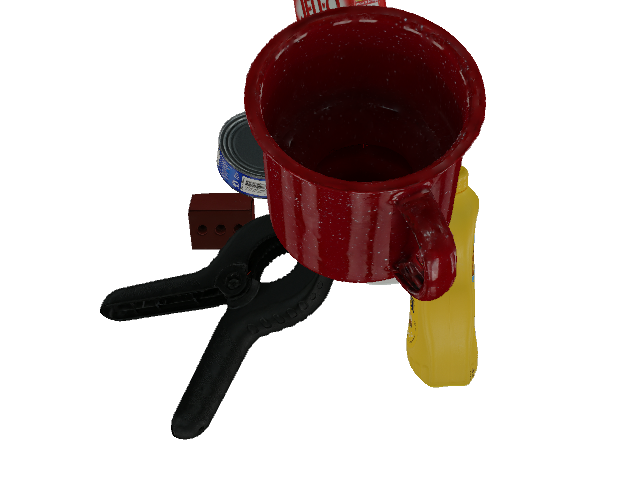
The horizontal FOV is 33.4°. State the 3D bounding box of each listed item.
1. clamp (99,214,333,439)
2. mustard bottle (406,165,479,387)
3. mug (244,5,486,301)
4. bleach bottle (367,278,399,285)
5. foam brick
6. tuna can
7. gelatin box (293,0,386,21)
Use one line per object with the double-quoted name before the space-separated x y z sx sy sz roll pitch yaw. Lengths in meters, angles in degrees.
"clamp" -0.050 0.045 0.675 0.171 0.120 0.039 -31 -27 4
"mustard bottle" 0.097 0.015 0.853 0.058 0.192 0.096 -2 25 1
"mug" 0.023 -0.026 0.436 0.093 0.117 0.081 -24 -29 -14
"bleach bottle" 0.068 -0.085 1.158 0.067 0.251 0.103 -5 24 -31
"foam brick" -0.118 -0.024 1.288 0.078 0.053 0.051 -2 28 1
"tuna can" -0.055 -0.081 1.007 0.086 0.086 0.034 0 -37 -12
"gelatin box" 0.013 -0.156 0.745 0.030 0.073 0.089 -19 22 -24
